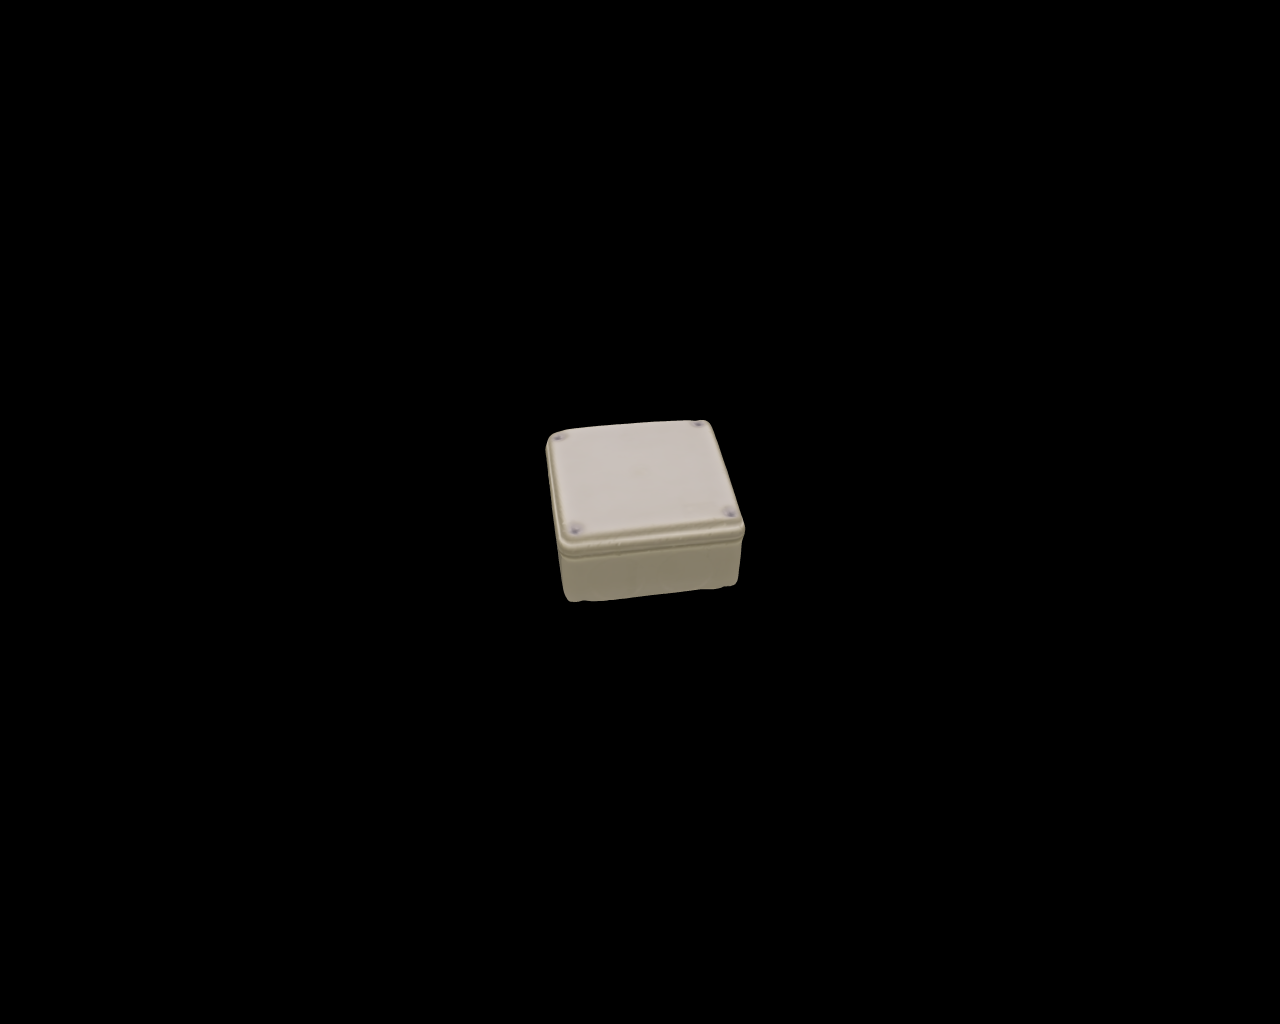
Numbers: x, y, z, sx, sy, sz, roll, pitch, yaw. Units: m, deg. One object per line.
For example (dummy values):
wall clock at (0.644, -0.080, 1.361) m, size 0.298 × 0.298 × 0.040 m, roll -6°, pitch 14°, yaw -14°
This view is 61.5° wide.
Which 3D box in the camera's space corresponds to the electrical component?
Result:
electrical component at (0.001, -0.003, 0.650) m, size 0.109 × 0.056 × 0.109 m, roll -5°, pitch 40°, yaw -6°
